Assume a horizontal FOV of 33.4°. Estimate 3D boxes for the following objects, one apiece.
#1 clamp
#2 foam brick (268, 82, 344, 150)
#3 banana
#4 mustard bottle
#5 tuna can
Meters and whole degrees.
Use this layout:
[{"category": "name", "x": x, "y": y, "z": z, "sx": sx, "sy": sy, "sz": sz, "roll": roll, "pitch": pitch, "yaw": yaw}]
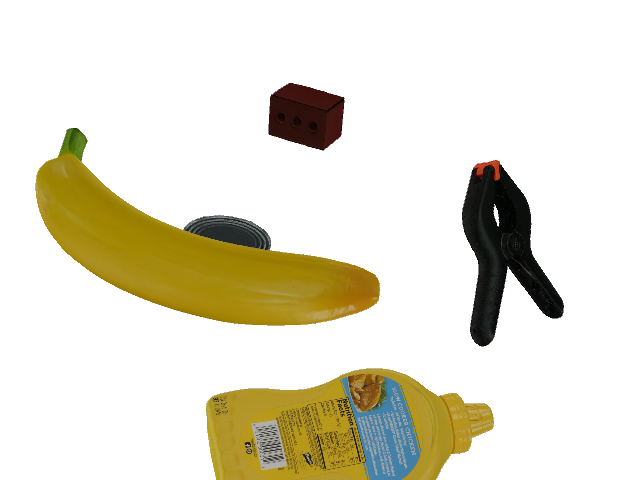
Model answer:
[{"category": "clamp", "x": 0.167, "y": 0.014, "z": 1.005, "sx": 0.120, "sy": 0.171, "sz": 0.039, "roll": -26, "pitch": 8, "yaw": -42}, {"category": "foam brick", "x": -0.017, "y": -0.149, "z": 1.274, "sx": 0.078, "sy": 0.053, "sz": 0.051, "roll": 18, "pitch": 33, "yaw": 21}, {"category": "banana", "x": -0.070, "y": 0.000, "z": 0.509, "sx": 0.198, "sy": 0.069, "sz": 0.037, "roll": 27, "pitch": -27, "yaw": 21}, {"category": "mustard bottle", "x": 0.024, "y": 0.136, "z": 0.717, "sx": 0.191, "sy": 0.096, "sz": 0.058, "roll": -9, "pitch": -33, "yaw": -10}, {"category": "tuna can", "x": -0.092, "y": 0.011, "z": 1.033, "sx": 0.086, "sy": 0.034, "sz": 0.086, "roll": 7, "pitch": 30, "yaw": -4}]
